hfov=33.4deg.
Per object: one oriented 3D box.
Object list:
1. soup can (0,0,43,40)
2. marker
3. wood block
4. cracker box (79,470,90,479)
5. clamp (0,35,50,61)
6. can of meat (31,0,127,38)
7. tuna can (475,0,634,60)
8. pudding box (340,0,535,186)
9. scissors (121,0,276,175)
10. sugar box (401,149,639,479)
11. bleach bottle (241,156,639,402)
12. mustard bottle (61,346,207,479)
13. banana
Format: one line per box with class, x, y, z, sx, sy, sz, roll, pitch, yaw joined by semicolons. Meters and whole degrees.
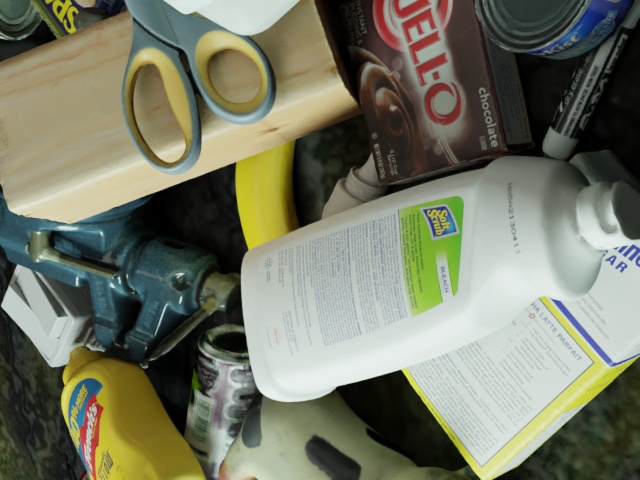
soup can;-0.272;-0.196;0.835;0.102;0.068;0.068;16;110;28
marker;0.137;-0.073;0.562;0.020;0.020;0.121;37;122;29
wood block;-0.088;-0.088;0.643;0.206;0.090;0.090;-20;83;9
cracker box;-0.122;0.269;0.778;0.214;0.072;0.164;21;68;36
clamp;-0.267;-0.122;0.884;0.210;0.036;0.165;33;106;29
can of meat;-0.165;-0.195;0.776;0.102;0.057;0.084;52;126;20
tuna can;0.119;-0.135;0.538;0.086;0.033;0.086;-8;80;54
pudding box;0.065;-0.095;0.606;0.090;0.039;0.113;-14;90;43
scissors;-0.081;-0.138;0.589;0.096;0.016;0.202;-10;85;9
sugar box;0.124;0.044;0.583;0.093;0.048;0.176;54;126;22
bleach bottle;0.059;0.022;0.570;0.251;0.067;0.102;-18;77;46
mustard bottle;-0.144;0.142;0.778;0.192;0.058;0.096;49;134;44
banana;-0.019;-0.001;0.703;0.070;0.037;0.198;-10;93;43
